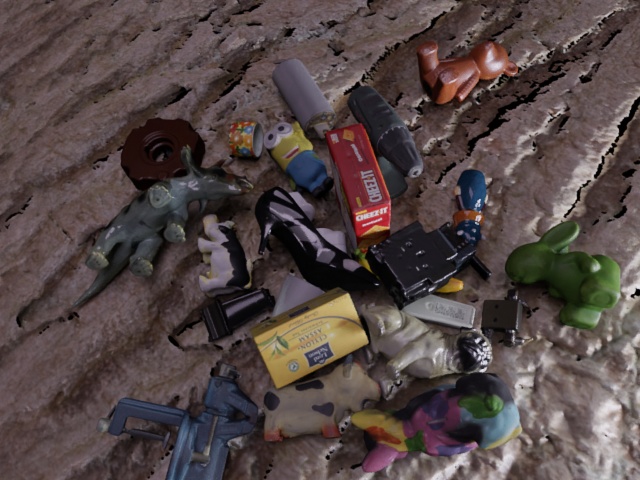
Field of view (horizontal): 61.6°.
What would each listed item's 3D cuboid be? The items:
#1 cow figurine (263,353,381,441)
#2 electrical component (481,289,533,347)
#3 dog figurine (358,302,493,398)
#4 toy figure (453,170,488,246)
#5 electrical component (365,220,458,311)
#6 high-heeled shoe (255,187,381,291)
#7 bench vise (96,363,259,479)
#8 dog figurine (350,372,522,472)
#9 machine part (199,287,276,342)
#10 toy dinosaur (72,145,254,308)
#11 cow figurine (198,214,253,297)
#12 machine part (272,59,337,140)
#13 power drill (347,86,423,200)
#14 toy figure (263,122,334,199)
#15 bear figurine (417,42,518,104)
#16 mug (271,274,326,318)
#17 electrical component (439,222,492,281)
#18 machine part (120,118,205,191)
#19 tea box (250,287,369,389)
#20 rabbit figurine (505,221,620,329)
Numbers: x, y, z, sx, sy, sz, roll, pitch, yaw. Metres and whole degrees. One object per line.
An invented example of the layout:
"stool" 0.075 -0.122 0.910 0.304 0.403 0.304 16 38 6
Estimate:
"cow figurine" 0.003 0.259 0.881 0.195 0.085 0.127 -7 71 4
"electrical component" 0.322 0.137 0.924 0.078 0.045 0.102 -10 58 33
"dog figurine" 0.175 0.162 0.908 0.191 0.121 0.172 -13 67 -15
"toy figure" 0.283 -0.056 1.010 0.064 0.057 0.154 5 70 15
"electrical component" 0.160 0.036 0.903 0.134 0.058 0.115 -28 69 -20
"high-heeled shoe" -0.002 -0.003 0.953 0.249 0.086 0.145 20 57 -7
"bench vise" -0.226 0.294 0.856 0.241 0.129 0.223 15 86 -7
"dog figurine" 0.161 0.278 0.806 0.219 0.191 0.108 -10 70 -15
"machine part" -0.148 0.128 0.982 0.139 0.039 0.084 -22 59 -2
"toy dinosaur" -0.325 -0.038 1.028 0.405 0.131 0.192 -33 23 16
"cow figurine" -0.178 0.021 1.017 0.098 0.068 0.167 -9 64 3
"machine part" -0.034 -0.305 1.150 0.079 0.079 0.243 -26 64 -6
"power drill" 0.121 -0.156 0.993 0.086 0.207 0.232 -26 62 0
"toy figure" -0.047 -0.157 1.081 0.082 0.089 0.180 -34 74 -25
"bear figurine" 0.309 -0.365 1.114 0.196 0.131 0.120 -26 68 1
"mug" -0.035 0.131 0.952 0.109 0.081 0.107 32 80 -12
"electrical component" 0.248 0.033 0.963 0.048 0.074 0.119 -33 69 -10
"machine part" -0.333 -0.181 1.137 0.179 0.056 0.179 -3 64 6
"tea box" -0.019 0.157 0.884 0.170 0.068 0.098 -26 100 -10
"rabbit figurine" 0.408 0.044 0.912 0.170 0.121 0.159 20 62 12
